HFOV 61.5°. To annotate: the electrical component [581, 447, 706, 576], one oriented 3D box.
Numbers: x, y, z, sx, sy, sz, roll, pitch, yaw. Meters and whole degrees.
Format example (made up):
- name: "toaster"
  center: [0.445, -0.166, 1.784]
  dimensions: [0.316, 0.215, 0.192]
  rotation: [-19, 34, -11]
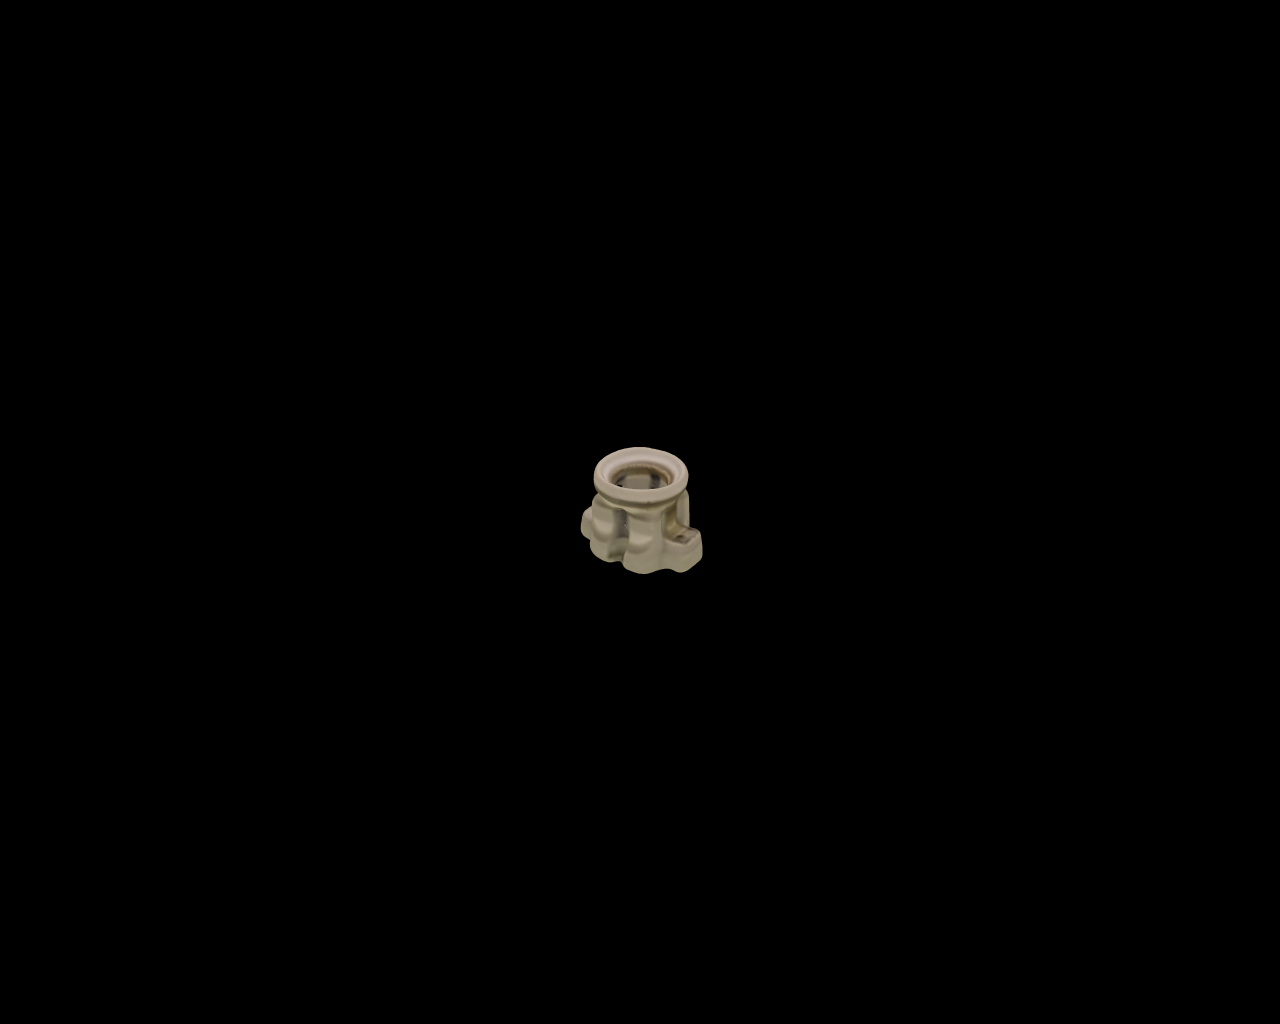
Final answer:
- name: "electrical component"
  center: [0.001, -0.003, 0.650]
  dimensions: [0.078, 0.056, 0.058]
  rotation: [20, 36, 29]
